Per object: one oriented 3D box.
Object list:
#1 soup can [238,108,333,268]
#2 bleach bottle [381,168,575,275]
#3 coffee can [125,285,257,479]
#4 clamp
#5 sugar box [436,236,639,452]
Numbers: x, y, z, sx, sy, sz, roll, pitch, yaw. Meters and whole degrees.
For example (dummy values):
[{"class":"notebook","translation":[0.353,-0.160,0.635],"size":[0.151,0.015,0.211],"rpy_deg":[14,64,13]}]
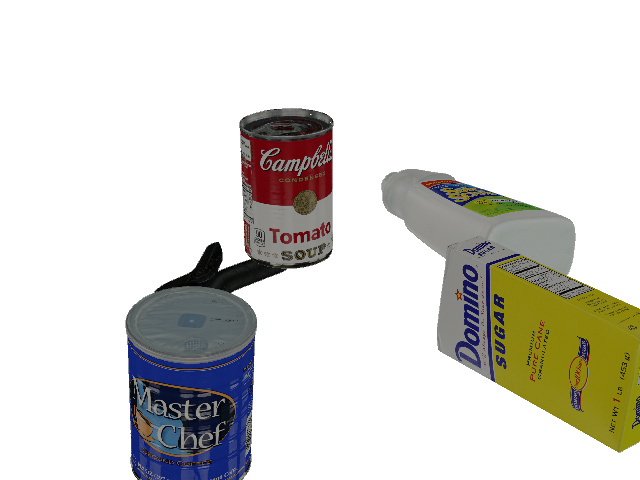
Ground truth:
[{"class":"soup can","translation":[-0.024,-0.039,0.784],"size":[0.068,0.102,0.068],"rpy_deg":[0,23,0]},{"class":"bleach bottle","translation":[0.125,-0.023,1.015],"size":[0.102,0.068,0.251],"rpy_deg":[-6,19,-26]},{"class":"coffee can","translation":[-0.105,0.123,0.868],"size":[0.103,0.140,0.103],"rpy_deg":[3,28,-2]},{"class":"clamp","translation":[-0.114,0.048,1.152],"size":[0.120,0.039,0.171],"rpy_deg":[-5,26,35]},{"class":"sugar box","translation":[0.162,0.070,0.776],"size":[0.048,0.093,0.176],"rpy_deg":[-16,29,-40]}]
